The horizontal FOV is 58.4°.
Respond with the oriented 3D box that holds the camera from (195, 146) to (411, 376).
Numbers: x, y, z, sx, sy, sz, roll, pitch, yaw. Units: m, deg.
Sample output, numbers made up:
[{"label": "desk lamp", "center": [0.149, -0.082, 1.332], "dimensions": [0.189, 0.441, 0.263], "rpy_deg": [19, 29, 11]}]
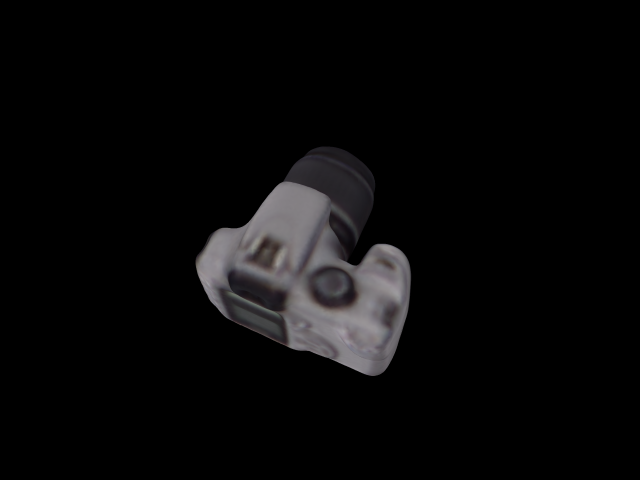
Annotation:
[{"label": "camera", "center": [0.004, 0.001, 0.400], "dimensions": [0.143, 0.101, 0.137], "rpy_deg": [21, 62, 12]}]
